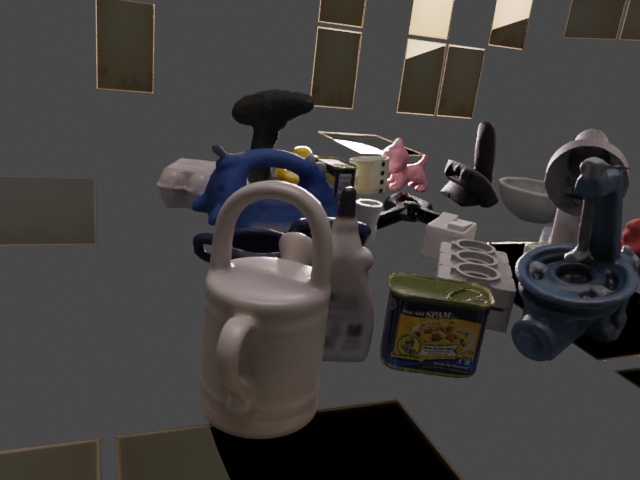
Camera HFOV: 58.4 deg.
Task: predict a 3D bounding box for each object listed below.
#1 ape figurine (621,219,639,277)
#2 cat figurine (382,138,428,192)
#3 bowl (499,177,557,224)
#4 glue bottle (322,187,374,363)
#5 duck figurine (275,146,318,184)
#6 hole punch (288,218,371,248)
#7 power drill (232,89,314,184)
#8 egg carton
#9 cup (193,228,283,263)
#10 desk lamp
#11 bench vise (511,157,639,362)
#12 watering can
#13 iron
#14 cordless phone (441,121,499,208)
[{"bbox_3d":[0.509,0.009,0.930,0.078,0.092,0.075,-11,26,-43],"label":"ape figurine"},{"bbox_3d":[0.193,-0.175,1.325,0.128,0.118,0.067,1,19,-18],"label":"cat figurine"},{"bbox_3d":[0.451,-0.078,1.194,0.167,0.075,0.167,6,18,-2],"label":"bowl"},{"bbox_3d":[0.019,0.034,0.550,0.078,0.173,0.037,5,19,-5],"label":"glue bottle"},{"bbox_3d":[-0.047,-0.161,1.246,0.105,0.086,0.077,-4,21,-29],"label":"duck figurine"},{"bbox_3d":[0.007,0.003,0.769,0.109,0.091,0.101,4,19,-8],"label":"hole punch"},{"bbox_3d":[-0.100,-0.204,1.162,0.076,0.208,0.228,-11,25,-42],"label":"power drill"},{"bbox_3d":[-0.225,-0.102,1.031,0.107,0.069,0.150,7,18,0],"label":"egg carton"},{"bbox_3d":[-0.083,0.042,0.614,0.117,0.095,0.092,10,19,9],"label":"cup"},{"bbox_3d":[0.433,-0.074,0.957,0.117,0.213,0.204,14,20,20],"label":"desk lamp"},{"bbox_3d":[0.295,0.012,0.640,0.121,0.220,0.208,17,21,29],"label":"bench vise"},{"bbox_3d":[-0.042,0.045,0.462,0.101,0.194,0.172,3,19,-10],"label":"watering can"},{"bbox_3d":[-0.066,-0.083,0.917,0.259,0.141,0.118,-5,22,-31],"label":"iron"},{"bbox_3d":[0.343,-0.174,1.269,0.094,0.185,0.147,0,20,-19],"label":"cordless phone"}]
